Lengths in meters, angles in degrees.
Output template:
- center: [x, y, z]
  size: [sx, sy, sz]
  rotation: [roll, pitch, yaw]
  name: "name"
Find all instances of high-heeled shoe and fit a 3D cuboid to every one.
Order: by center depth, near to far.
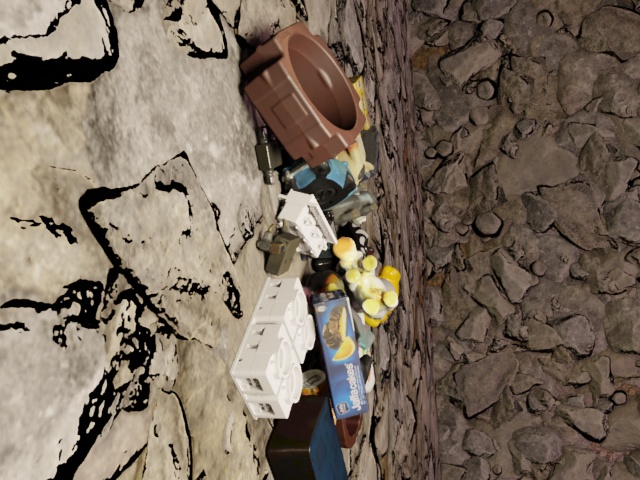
- center: [0.039, 0.007, 1.167]
  size: [0.248, 0.086, 0.145]
  rotation: [8, 46, -56]
  name: "high-heeled shoe"

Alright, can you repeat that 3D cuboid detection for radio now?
- center: [-0.012, 0.373, 0.884]
  size: [0.131, 0.073, 0.229]
  rotation: [-66, 149, -58]
  name: "radio"

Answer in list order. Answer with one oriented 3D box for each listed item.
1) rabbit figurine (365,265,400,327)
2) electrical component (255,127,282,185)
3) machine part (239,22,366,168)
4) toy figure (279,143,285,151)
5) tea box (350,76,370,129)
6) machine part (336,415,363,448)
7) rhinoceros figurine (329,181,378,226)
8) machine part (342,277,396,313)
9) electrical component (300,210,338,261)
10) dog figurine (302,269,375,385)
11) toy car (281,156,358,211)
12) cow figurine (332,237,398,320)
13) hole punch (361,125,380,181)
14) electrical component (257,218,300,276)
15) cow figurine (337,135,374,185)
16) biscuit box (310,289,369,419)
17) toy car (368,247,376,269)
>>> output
- center: [0.103, 0.127, 1.289]
  size: [0.173, 0.122, 0.162]
  rotation: [37, 59, -49]
  name: "rabbit figurine"
- center: [-0.081, -0.137, 0.865]
  size: [0.063, 0.021, 0.093]
  rotation: [-47, 130, -68]
  name: "electrical component"
- center: [-0.023, -0.231, 0.859]
  size: [0.200, 0.087, 0.201]
  rotation: [53, 34, -16]
  name: "machine part"
- center: [-0.042, -0.192, 0.937]
  size: [0.154, 0.064, 0.057]
  rotation: [-68, 173, -53]
  name: "toy figure"
- center: [0.078, -0.310, 1.333]
  size: [0.098, 0.068, 0.169]
  rotation: [-59, 143, -59]
  name: "tea box"
- center: [0.045, 0.330, 1.100]
  size: [0.179, 0.056, 0.179]
  rotation: [-3, 90, -72]
  name: "machine part"
- center: [0.066, -0.070, 1.180]
  size: [0.073, 0.112, 0.190]
  rotation: [58, 31, 6]
  name: "rhinoceros figurine"
- center: [0.086, 0.117, 1.144]
  size: [0.243, 0.079, 0.079]
  rotation: [6, 79, -47]
  name: "machine part"
- center: [-0.002, -0.003, 1.044]
  size: [0.119, 0.048, 0.074]
  rotation: [-60, 142, -63]
  name: "electrical component"
- center: [0.017, 0.163, 0.978]
  size: [0.219, 0.109, 0.191]
  rotation: [63, 31, -42]
  name: "dog figurine"
- center: [-0.011, -0.122, 0.979]
  size: [0.161, 0.109, 0.103]
  rotation: [28, 36, -54]
  name: "toy car"
- center: [0.081, 0.074, 1.035]
  size: [0.167, 0.068, 0.098]
  rotation: [60, -9, 18]
  name: "cow figurine"
- center: [0.085, -0.192, 1.266]
  size: [0.092, 0.116, 0.142]
  rotation: [75, 19, -55]
  name: "hole punch"
- center: [-0.064, 0.012, 0.855]
  size: [0.078, 0.045, 0.102]
  rotation: [-70, 167, 19]
  name: "electrical component"
- center: [0.063, -0.166, 1.118]
  size: [0.195, 0.086, 0.127]
  rotation: [-77, 156, -64]
  name: "cow figurine"
- center: [0.032, 0.188, 0.888]
  size: [0.063, 0.059, 0.202]
  rotation: [-139, -143, -81]
  name: "biscuit box"
- center: [0.111, 0.040, 1.387]
  size: [0.202, 0.053, 0.089]
  rotation: [52, 41, -63]
  name: "toy car"
